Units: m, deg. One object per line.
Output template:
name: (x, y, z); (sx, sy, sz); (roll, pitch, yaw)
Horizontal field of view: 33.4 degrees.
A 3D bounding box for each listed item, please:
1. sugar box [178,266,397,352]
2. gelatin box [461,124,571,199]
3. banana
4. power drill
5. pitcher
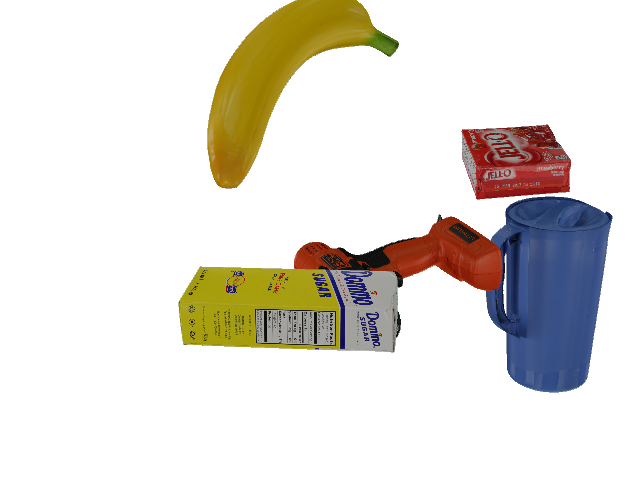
sugar box: (-0.023, 0.055, 0.898); (0.176, 0.048, 0.093); (-1, 18, 6)
gelatin box: (0.155, -0.065, 0.854); (0.073, 0.030, 0.089); (-3, 25, 1)
banana: (-0.019, -0.109, 0.672); (0.197, 0.069, 0.037); (-44, -1, -38)
power drill: (0.087, 0.036, 1.080); (0.187, 0.057, 0.185); (-12, 28, -22)
pitcher: (0.295, 0.073, 1.396); (0.149, 0.243, 0.144); (5, 21, 14)
